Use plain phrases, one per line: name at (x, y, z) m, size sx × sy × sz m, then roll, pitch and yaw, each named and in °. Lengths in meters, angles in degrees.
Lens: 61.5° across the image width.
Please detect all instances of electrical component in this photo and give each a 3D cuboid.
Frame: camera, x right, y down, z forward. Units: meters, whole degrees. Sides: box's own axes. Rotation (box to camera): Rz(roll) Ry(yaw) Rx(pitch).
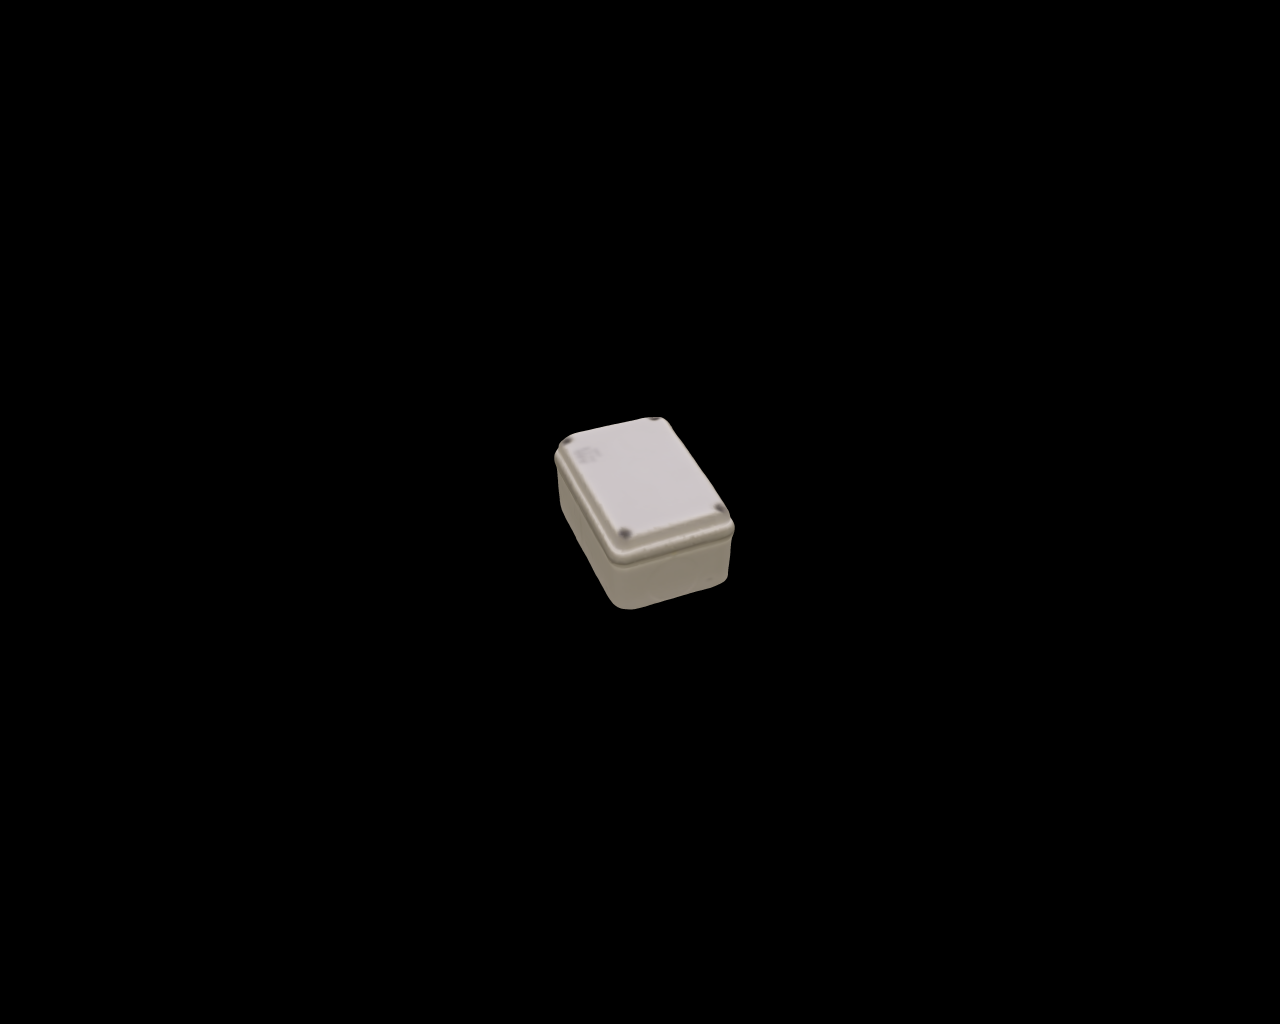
electrical component at (0.001, -0.003, 0.650) m, size 0.078 × 0.057 × 0.113 m, roll -14°, pitch 42°, yaw -16°
